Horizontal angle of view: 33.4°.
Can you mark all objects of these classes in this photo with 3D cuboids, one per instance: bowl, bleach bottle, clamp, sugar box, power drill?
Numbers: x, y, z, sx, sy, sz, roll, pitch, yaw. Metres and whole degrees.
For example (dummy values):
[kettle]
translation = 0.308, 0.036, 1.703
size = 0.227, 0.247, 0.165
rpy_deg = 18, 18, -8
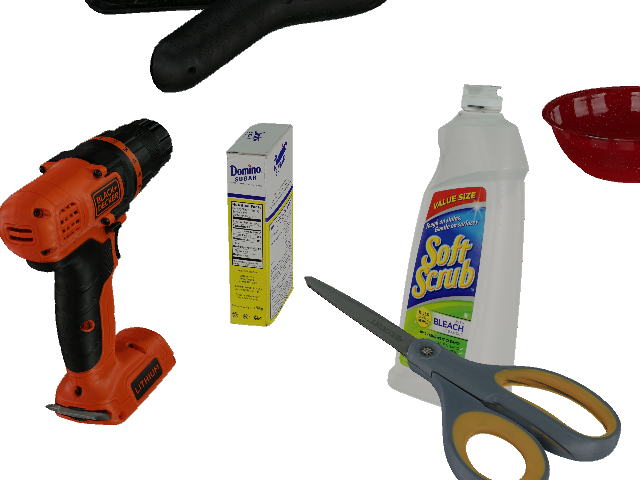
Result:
[bowl]
translation = 0.284, -0.094, 0.976
size = 0.162, 0.055, 0.162
rpy_deg = -4, 24, 2
[bleach bottle]
translation = 0.112, 0.003, 0.845
size = 0.067, 0.251, 0.103
rpy_deg = -7, 14, -44
[clamp]
translation = -0.024, -0.119, 0.516
size = 0.171, 0.039, 0.120
rpy_deg = -17, 44, -10
[sugar box]
translation = -0.057, -0.016, 1.018
size = 0.048, 0.176, 0.093
rpy_deg = 4, 24, 13
[power drill]
translation = -0.150, 0.020, 0.757
size = 0.057, 0.188, 0.184
rpy_deg = 4, 25, 22

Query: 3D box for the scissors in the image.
[scissors]
translation = 0.053, 0.076, 0.558
size = 0.202, 0.016, 0.096
rpy_deg = 19, 42, 26
